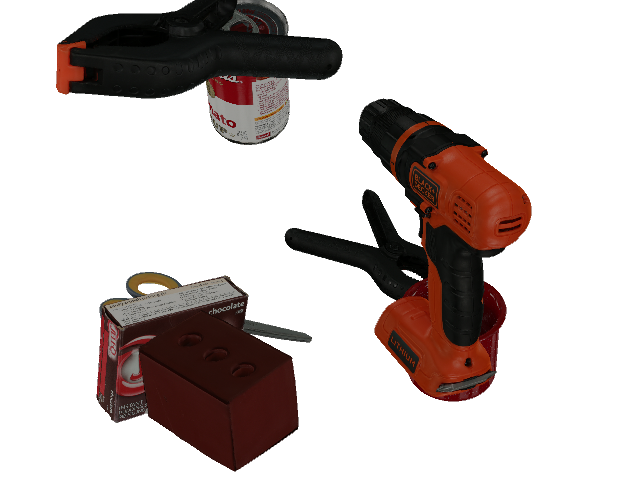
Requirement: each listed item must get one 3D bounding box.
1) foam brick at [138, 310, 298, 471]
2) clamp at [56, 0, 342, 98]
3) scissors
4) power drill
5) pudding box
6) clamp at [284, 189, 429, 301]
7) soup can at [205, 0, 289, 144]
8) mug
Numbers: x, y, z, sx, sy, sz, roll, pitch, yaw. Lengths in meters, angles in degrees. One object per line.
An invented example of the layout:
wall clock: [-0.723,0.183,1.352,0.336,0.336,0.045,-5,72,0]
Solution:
foam brick: [-0.059,0.085,0.613,0.078,0.051,0.052,23,38,36]
clamp: [-0.085,-0.122,0.646,0.171,0.039,0.120,-10,31,-32]
scissors: [-0.110,0.064,1.032,0.201,0.016,0.096,3,33,-3]
power drill: [0.078,0.005,0.782,0.057,0.188,0.185,-14,34,-21]
pudding box: [-0.115,0.082,0.827,0.113,0.090,0.039,-15,40,-36]
clamp: [0.071,0.022,1.249,0.164,0.036,0.210,-22,51,-39]
soup can: [-0.059,-0.134,0.851,0.068,0.068,0.102,0,-34,0]
mug: [0.120,0.082,0.970,0.093,0.081,0.117,1,39,6]
